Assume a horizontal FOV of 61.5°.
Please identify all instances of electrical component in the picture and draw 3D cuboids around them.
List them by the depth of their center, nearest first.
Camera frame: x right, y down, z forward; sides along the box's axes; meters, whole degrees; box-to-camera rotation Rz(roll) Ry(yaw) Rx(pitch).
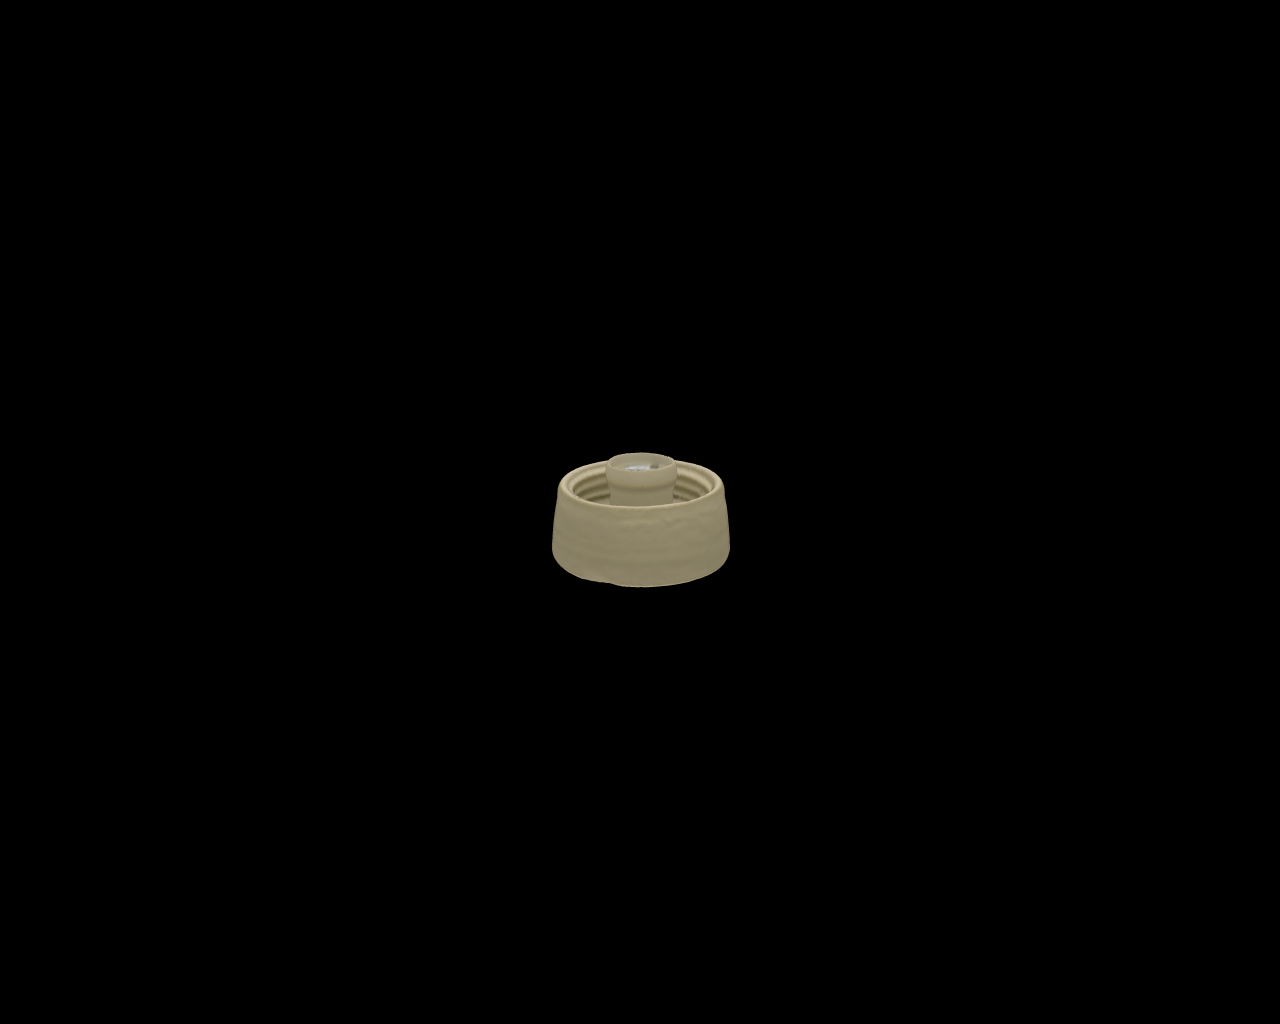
[{"bbox_3d":[0.001,-0.003,0.650,0.108,0.060,0.108,0,19,0],"label":"electrical component"}]
